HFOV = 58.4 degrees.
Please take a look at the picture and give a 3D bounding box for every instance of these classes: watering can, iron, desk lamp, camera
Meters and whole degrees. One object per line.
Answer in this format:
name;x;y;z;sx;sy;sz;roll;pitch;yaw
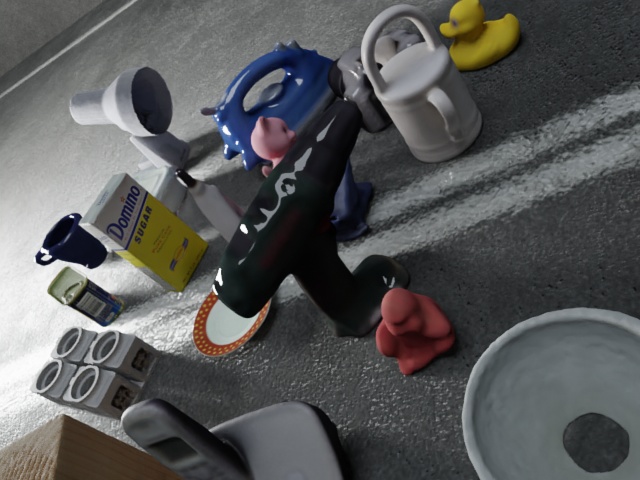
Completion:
watering can;0.112;-0.197;0.701;0.101;0.195;0.172;-51;40;-10
iron;-0.075;-0.243;0.940;0.258;0.142;0.118;-50;40;-9
desk lamp;-0.344;-0.208;1.073;0.202;0.214;0.118;-13;48;31
camera;0.075;-0.253;0.857;0.143;0.101;0.136;-45;39;-3

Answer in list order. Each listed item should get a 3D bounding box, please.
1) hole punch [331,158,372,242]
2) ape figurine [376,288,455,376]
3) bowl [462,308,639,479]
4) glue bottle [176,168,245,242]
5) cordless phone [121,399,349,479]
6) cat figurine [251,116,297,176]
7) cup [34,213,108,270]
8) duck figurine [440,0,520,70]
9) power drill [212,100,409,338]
hole punch;0.005;-0.055;0.743;0.108;0.091;0.101;-10;49;33
ape figurine;0.087;0.080;0.553;0.077;0.092;0.076;0;55;40
bowl;0.196;0.139;0.422;0.167;0.075;0.167;-22;43;23
glue bottle;-0.135;-0.040;0.780;0.037;0.174;0.078;-37;40;6
cordless phone;-0.073;0.186;0.513;0.147;0.186;0.094;-27;42;18
cat figurine;-0.064;-0.126;0.844;0.067;0.118;0.127;-21;44;24
cup;-0.448;0.020;1.046;0.118;0.095;0.091;-43;39;0
duck figurine;0.216;-0.292;0.788;0.104;0.086;0.077;-13;48;31
power drill;0.005;0.002;0.597;0.230;0.209;0.075;-50;40;-9
